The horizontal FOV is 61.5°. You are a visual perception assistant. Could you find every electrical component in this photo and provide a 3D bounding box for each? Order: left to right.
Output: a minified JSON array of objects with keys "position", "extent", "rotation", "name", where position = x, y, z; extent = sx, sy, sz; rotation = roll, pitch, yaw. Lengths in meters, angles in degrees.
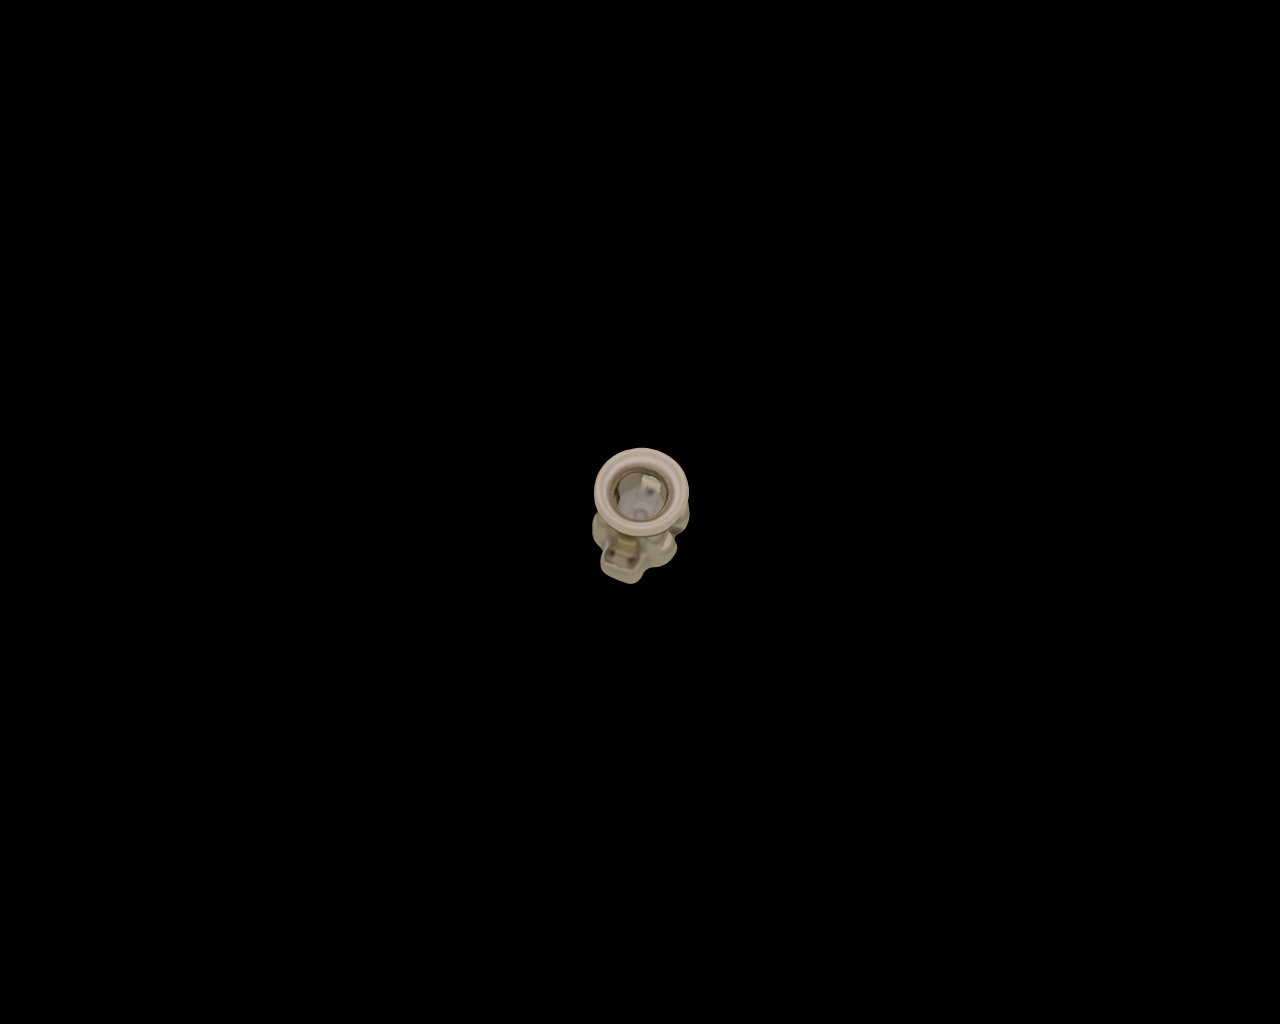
[{"position":[0.001,-0.003,0.650],"extent":[0.058,0.078,0.057],"rotation":[20,-24,9],"name":"electrical component"}]
